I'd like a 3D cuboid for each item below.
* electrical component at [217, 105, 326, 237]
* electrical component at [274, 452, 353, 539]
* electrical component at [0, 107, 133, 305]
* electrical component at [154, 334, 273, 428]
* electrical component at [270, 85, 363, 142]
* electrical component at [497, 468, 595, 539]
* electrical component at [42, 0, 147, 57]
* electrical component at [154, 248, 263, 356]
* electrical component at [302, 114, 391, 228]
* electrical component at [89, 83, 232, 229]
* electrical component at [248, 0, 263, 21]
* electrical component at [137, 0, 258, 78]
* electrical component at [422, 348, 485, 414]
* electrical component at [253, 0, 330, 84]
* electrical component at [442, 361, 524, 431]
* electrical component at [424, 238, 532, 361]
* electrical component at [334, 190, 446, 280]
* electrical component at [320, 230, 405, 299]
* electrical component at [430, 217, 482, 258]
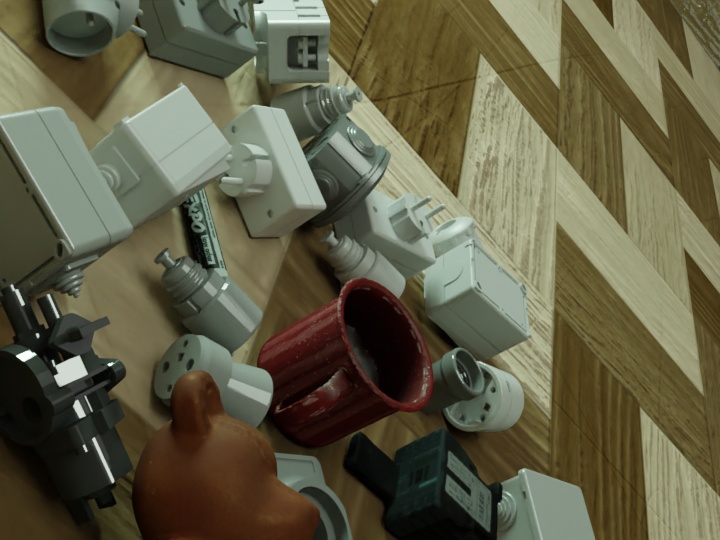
[{"bbox_3d":[-0.076,-0.070,0.757,0.076,0.047,0.083,-3,66,-58],"label":"electrical component"},{"bbox_3d":[-0.042,0.151,0.598,0.050,0.056,0.089,18,49,-50],"label":"electrical component"},{"bbox_3d":[-0.167,-0.030,0.566,0.096,0.062,0.061,59,29,0],"label":"electrical component"},{"bbox_3d":[-0.085,0.067,0.622,0.055,0.045,0.045,35,37,-36],"label":"electrical component"},{"bbox_3d":[-0.035,-0.127,0.849,0.040,0.078,0.040,40,42,-50],"label":"electrical component"},{"bbox_3d":[0.140,0.209,0.831,0.100,0.048,0.099,26,43,-44],"label":"electrical component"},{"bbox_3d":[-0.173,-0.178,0.710,0.079,0.044,0.077,20,47,-48],"label":"electrical component"},{"bbox_3d":[-0.094,0.018,0.656,0.078,0.040,0.040,48,31,-19],"label":"electrical component"},{"bbox_3d":[-0.019,-0.075,0.817,0.051,0.080,0.080,45,32,-15],"label":"electrical component"},{"bbox_3d":[-0.129,-0.061,0.653,0.061,0.062,0.096,53,30,-11],"label":"electrical component"},{"bbox_3d":[-0.072,-0.234,0.919,0.043,0.043,0.062,41,32,-29],"label":"electrical component"},{"bbox_3d":[-0.107,-0.187,0.789,0.083,0.076,0.047,5,59,-55],"label":"electrical component"},{"bbox_3d":[0.067,0.087,0.833,0.040,0.046,0.040,37,36,-34],"label":"electrical component"},{"bbox_3d":[-0.056,-0.184,0.856,0.089,0.056,0.050,-105,-165,-62],"label":"electrical component"},{"bbox_3d":[0.100,0.103,0.862,0.047,0.055,0.055,19,48,-54],"label":"electrical component"},{"bbox_3d":[0.102,0.032,0.923,0.096,0.061,0.061,40,35,-31],"label":"electrical component"},{"bbox_3d":[0.034,-0.037,0.866,0.083,0.076,0.047,25,44,-45],"label":"electrical component"},{"bbox_3d":[0.000,0.000,0.817,0.078,0.040,0.040,45,32,-23],"label":"electrical component"},{"bbox_3d":[0.091,-0.014,0.967,0.062,0.048,0.048,60,28,-13],"label":"electrical component"}]
